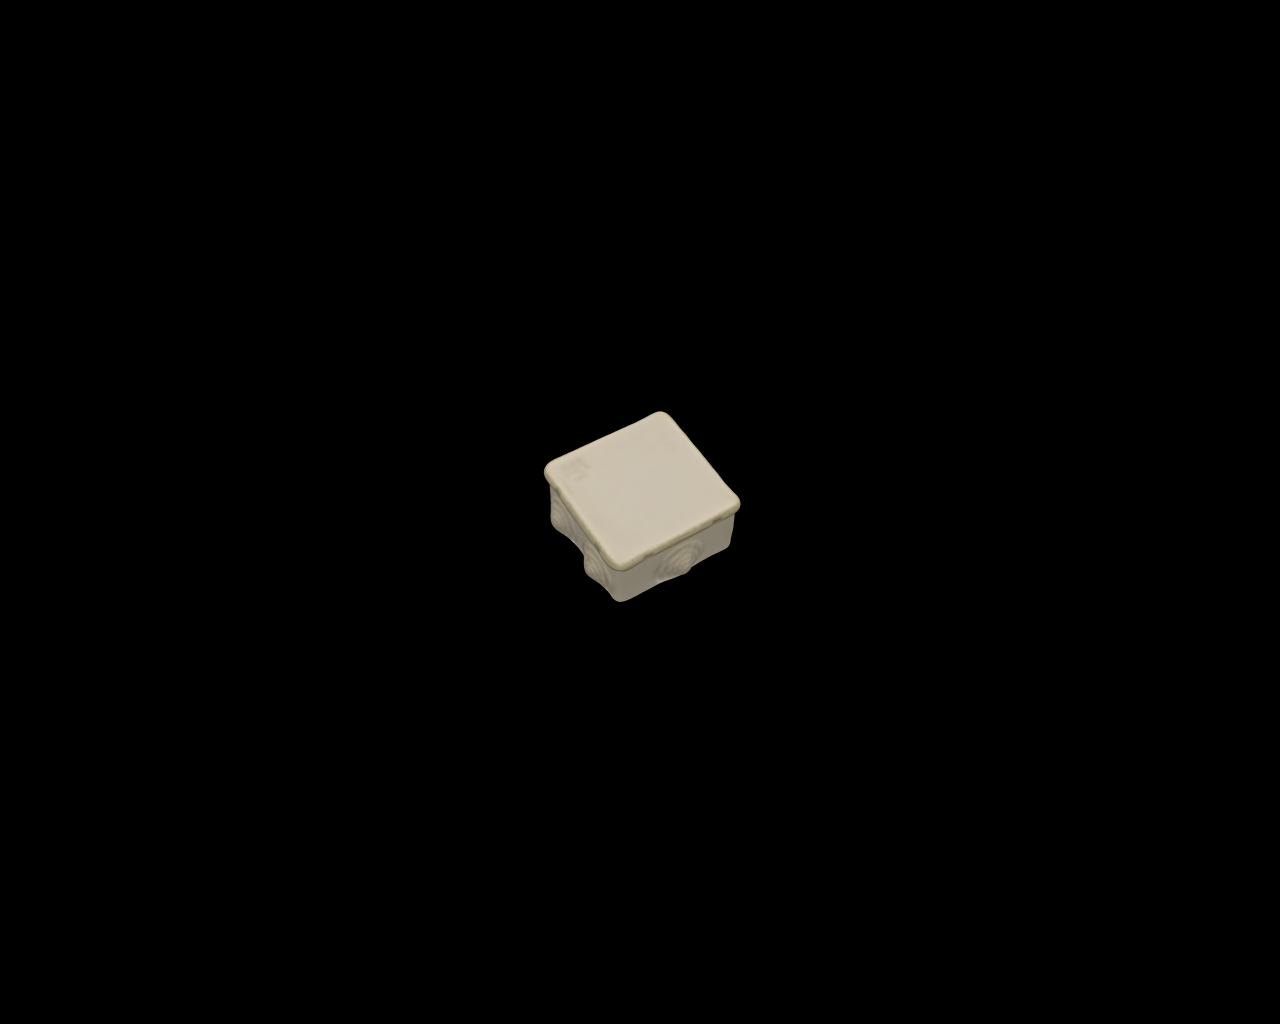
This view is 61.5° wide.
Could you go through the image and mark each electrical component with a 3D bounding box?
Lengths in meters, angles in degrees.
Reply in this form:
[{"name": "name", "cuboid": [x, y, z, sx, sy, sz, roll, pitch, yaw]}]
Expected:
[{"name": "electrical component", "cuboid": [0.001, -0.003, 0.650, 0.100, 0.100, 0.048, -27, -32, -18]}]
